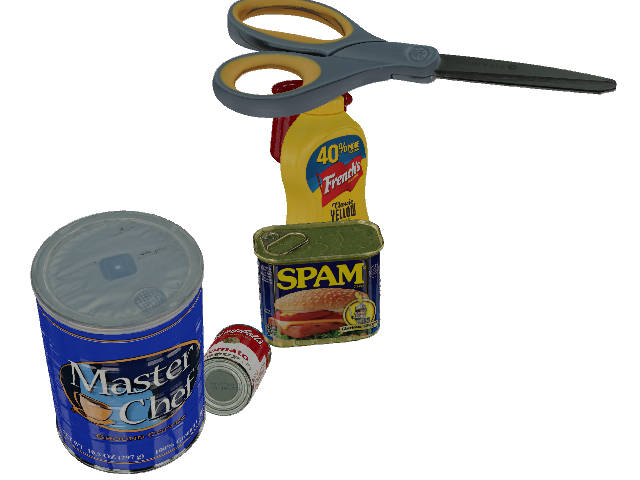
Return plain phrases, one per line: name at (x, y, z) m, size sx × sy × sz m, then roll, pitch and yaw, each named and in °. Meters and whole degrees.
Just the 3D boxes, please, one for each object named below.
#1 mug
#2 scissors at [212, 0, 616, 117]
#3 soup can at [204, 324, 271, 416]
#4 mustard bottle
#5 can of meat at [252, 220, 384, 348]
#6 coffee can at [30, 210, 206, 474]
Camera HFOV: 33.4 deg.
mug at (-0.010, -0.136, 1.240) m, size 0.093 × 0.081 × 0.117 m, roll 17°, pitch 27°, yaw 18°
scissors at (0.034, -0.078, 0.527) m, size 0.202 × 0.016 × 0.096 m, roll 21°, pitch 52°, yaw 21°
soup can at (-0.096, 0.139, 1.153) m, size 0.068 × 0.068 × 0.102 m, roll 0°, pitch 15°, yaw 9°
mustard bottle at (0.005, -0.064, 1.039) m, size 0.096 × 0.192 × 0.058 m, roll -17°, pitch 23°, yaw -37°
can of meat at (-0.001, 0.035, 0.855) m, size 0.102 × 0.084 × 0.057 m, roll -4°, pitch 28°, yaw -5°
coffee can at (-0.125, 0.066, 0.685) m, size 0.103 × 0.140 × 0.103 m, roll 2°, pitch 42°, yaw -2°
